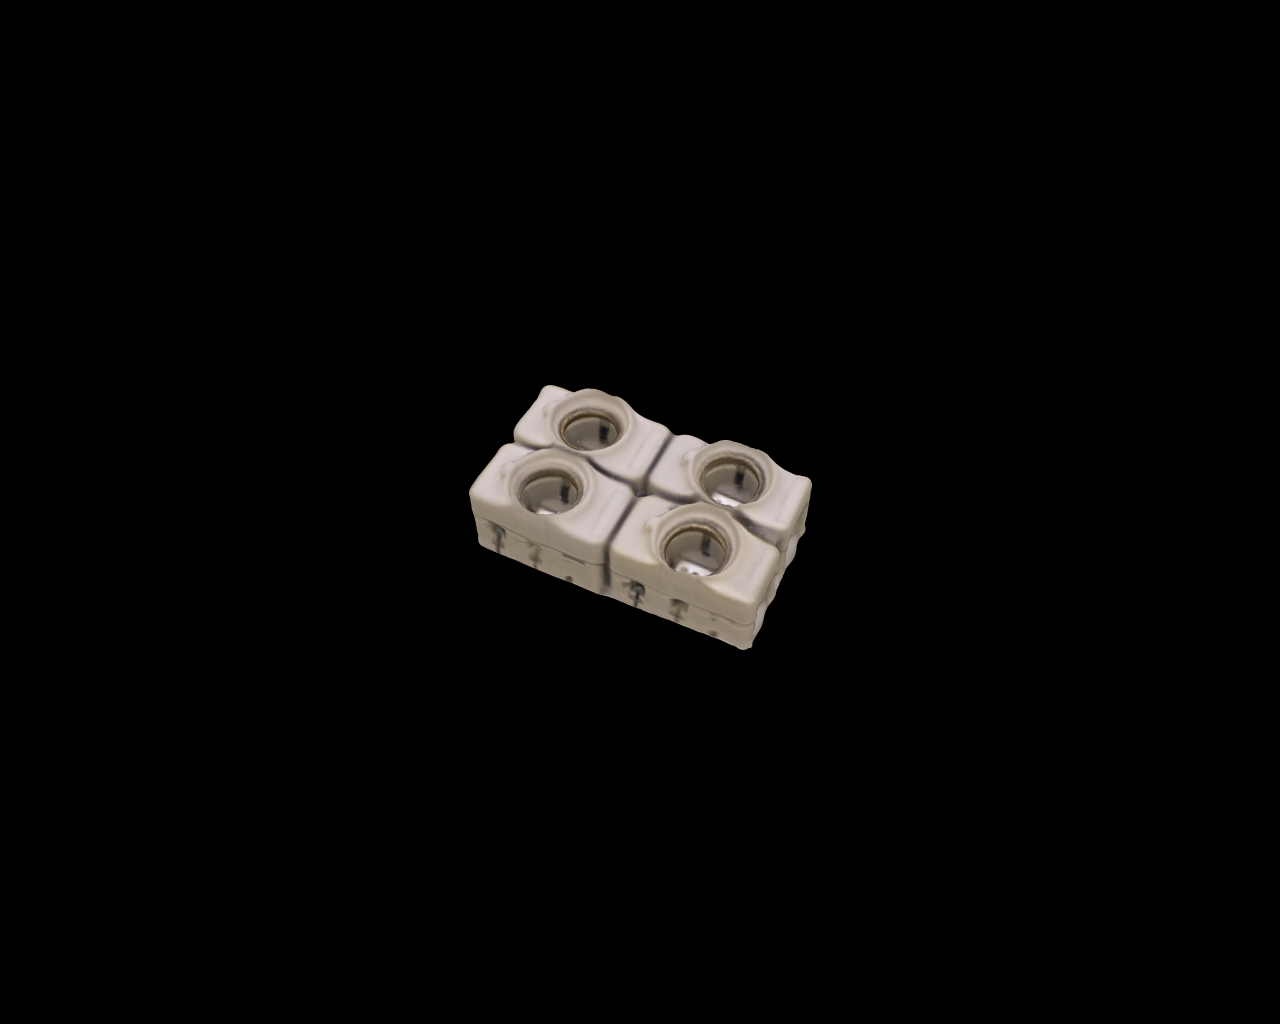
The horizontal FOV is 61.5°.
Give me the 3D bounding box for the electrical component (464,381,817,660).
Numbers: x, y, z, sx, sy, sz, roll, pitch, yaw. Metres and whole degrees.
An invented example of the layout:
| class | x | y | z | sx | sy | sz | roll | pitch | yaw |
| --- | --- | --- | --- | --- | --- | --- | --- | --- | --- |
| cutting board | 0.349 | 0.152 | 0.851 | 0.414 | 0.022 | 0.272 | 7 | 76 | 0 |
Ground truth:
| class | x | y | z | sx | sy | sz | roll | pitch | yaw |
| --- | --- | --- | --- | --- | --- | --- | --- | --- | --- |
| electrical component | 0.001 | -0.003 | 0.650 | 0.186 | 0.105 | 0.060 | 21 | -34 | 15 |
